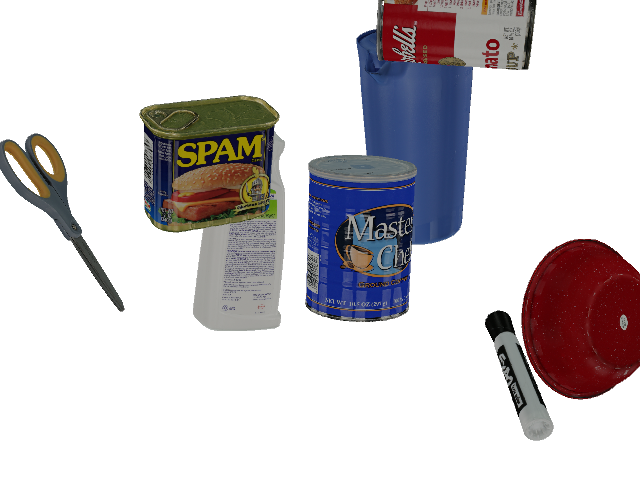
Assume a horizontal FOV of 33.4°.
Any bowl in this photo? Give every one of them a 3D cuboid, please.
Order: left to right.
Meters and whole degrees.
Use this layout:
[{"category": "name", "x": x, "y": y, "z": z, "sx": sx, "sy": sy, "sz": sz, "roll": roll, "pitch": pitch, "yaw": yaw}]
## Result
[{"category": "bowl", "x": 0.277, "y": 0.078, "z": 1.048, "sx": 0.161, "sy": 0.162, "sz": 0.055, "roll": 0, "pitch": -1, "yaw": -29}]

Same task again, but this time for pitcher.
[{"category": "pitcher", "x": 0.119, "y": -0.127, "z": 1.249, "sx": 0.149, "sy": 0.243, "sz": 0.145, "roll": -5, "pitch": 25, "yaw": -5}]

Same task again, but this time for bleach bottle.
[{"category": "bleach bottle", "x": -0.078, "y": -0.026, "z": 1.188, "sx": 0.102, "sy": 0.251, "sz": 0.068, "roll": 0, "pitch": 19, "yaw": -32}]

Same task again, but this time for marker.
[{"category": "marker", "x": 0.131, "y": 0.086, "z": 0.716, "sx": 0.020, "sy": 0.020, "sz": 0.121, "roll": 0, "pitch": 32, "yaw": -5}]

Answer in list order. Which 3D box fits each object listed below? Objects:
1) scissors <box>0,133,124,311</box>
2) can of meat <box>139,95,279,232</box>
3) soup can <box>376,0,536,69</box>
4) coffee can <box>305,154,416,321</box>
[{"category": "scissors", "x": -0.250, "y": -0.027, "z": 1.070, "sx": 0.016, "sy": 0.201, "sz": 0.096, "roll": -26, "pitch": 27, "yaw": 23}, {"category": "can of meat", "x": -0.086, "y": -0.059, "z": 0.818, "sx": 0.101, "sy": 0.084, "sz": 0.057, "roll": -10, "pitch": 32, "yaw": -25}, {"category": "soup can", "x": 0.093, "y": -0.152, "z": 0.723, "sx": 0.102, "sy": 0.068, "sz": 0.068, "roll": 6, "pitch": 1, "yaw": 9}, {"category": "coffee can", "x": 0.038, "y": -0.004, "z": 1.025, "sx": 0.103, "sy": 0.140, "sz": 0.103, "roll": 2, "pitch": 15, "yaw": -1}]
